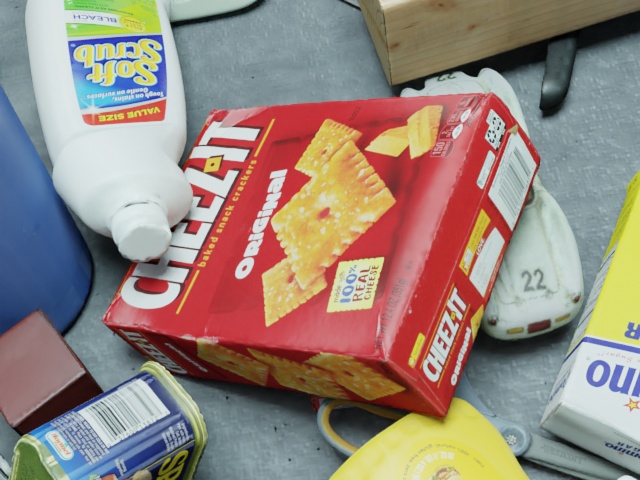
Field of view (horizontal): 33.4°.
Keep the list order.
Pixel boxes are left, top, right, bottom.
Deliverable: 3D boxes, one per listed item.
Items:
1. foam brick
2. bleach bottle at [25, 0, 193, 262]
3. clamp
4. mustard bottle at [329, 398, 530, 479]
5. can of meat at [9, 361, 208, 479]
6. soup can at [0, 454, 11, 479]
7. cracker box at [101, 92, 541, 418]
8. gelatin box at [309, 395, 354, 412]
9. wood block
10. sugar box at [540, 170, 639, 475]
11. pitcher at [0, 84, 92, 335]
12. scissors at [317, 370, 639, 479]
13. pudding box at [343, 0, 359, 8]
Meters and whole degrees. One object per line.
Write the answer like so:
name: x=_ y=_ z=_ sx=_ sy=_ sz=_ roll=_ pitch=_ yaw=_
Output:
foam brick: x=-0.159 y=0.088 z=0.622 sx=0.051 sy=0.078 sz=0.053 roll=-37 pitch=64 yaw=-14
bleach bottle: x=-0.122 y=-0.080 z=0.661 sx=0.102 sy=0.068 sz=0.251 roll=4 pitch=39 yaw=-26
clamp: x=0.154 y=-0.175 z=0.742 sx=0.120 sy=0.039 sz=0.171 roll=33 pitch=68 yaw=16
mustard bottle: x=0.093 y=0.164 z=0.500 sx=0.096 sy=0.058 sz=0.192 roll=-28 pitch=51 yaw=-24
can of meat: x=-0.116 y=0.124 z=0.568 sx=0.083 sy=0.102 sz=0.057 roll=-26 pitch=62 yaw=-38
soup can: x=-0.218 y=0.160 z=0.597 sx=0.102 sy=0.068 sz=0.069 roll=-42 pitch=65 yaw=-14
cracker box: x=-0.004 y=0.001 z=0.603 sx=0.214 sy=0.072 sz=0.164 roll=3 pitch=58 yaw=40
gelatin box: x=0.035 y=0.061 z=0.637 sx=0.089 sy=0.030 sz=0.073 roll=-7 pitch=63 yaw=3
wood block: x=0.128 y=-0.184 z=0.679 sx=0.206 sy=0.090 sz=0.091 roll=-17 pitch=65 yaw=0
sugar box: x=0.198 y=0.044 z=0.598 sx=0.093 sy=0.048 sz=0.176 roll=24 pitch=60 yaw=6
pitcher: x=-0.218 y=-0.016 z=0.591 sx=0.149 sy=0.243 sz=0.145 roll=-21 pitch=61 yaw=-3
scissors: x=0.100 y=0.091 z=0.596 sx=0.202 sy=0.016 sz=0.096 roll=3 pitch=84 yaw=2
pudding box: x=0.037 y=-0.217 z=0.780 sx=0.114 sy=0.039 sz=0.090 roll=30 pitch=71 yaw=23
